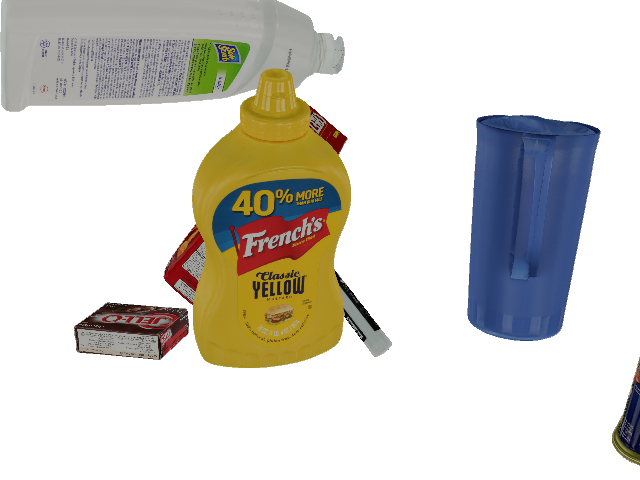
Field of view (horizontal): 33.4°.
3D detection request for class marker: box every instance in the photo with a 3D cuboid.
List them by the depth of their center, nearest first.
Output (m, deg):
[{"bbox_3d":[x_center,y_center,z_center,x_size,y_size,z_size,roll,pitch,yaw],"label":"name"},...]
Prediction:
[{"bbox_3d":[0.017,0.045,0.893,0.020,0.121,0.020,-33,-18,-13],"label":"marker"}]

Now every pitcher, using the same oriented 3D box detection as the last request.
[{"bbox_3d":[0.227,-0.014,1.182,0.149,0.243,0.145,-7,18,-34],"label":"pitcher"}]

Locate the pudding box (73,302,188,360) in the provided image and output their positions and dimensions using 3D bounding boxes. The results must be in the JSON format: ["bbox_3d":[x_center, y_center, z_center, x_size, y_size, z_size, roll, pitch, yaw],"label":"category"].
[{"bbox_3d":[-0.228,0.109,1.297,0.114,0.039,0.090,1,15,15],"label":"pudding box"}]

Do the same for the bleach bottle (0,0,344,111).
[{"bbox_3d":[-0.108,-0.141,0.797,0.250,0.068,0.103,1,-34,-15],"label":"bleach bottle"}]

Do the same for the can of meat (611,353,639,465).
[{"bbox_3d":[0.235,0.088,0.689,0.057,0.084,0.101,21,38,24],"label":"can of meat"}]

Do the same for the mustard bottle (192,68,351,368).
[{"bbox_3d":[-0.030,-0.013,0.653,0.096,0.192,0.058,-5,32,-14],"label":"mustard bottle"}]

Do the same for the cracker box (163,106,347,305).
[{"bbox_3d":[-0.075,-0.039,1.214,0.072,0.214,0.164,40,27,-8],"label":"cracker box"}]
